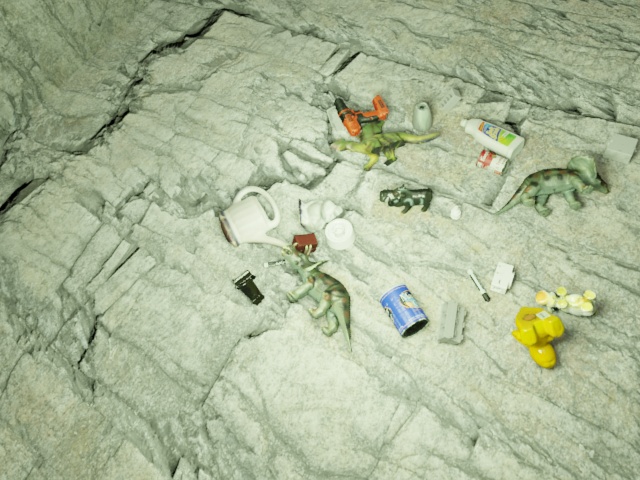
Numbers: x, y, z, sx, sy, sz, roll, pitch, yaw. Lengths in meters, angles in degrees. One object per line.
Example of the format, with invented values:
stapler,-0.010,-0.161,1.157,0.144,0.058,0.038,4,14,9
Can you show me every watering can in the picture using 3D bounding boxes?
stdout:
watering can,-0.242,-0.046,1.908,0.225,0.102,0.353,-27,66,-6

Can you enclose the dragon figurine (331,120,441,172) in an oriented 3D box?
dragon figurine,0.247,-0.411,2.050,0.410,0.119,0.248,-18,48,-2

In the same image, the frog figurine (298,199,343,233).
frog figurine,0.006,-0.094,1.875,0.159,0.120,0.141,-6,35,7
